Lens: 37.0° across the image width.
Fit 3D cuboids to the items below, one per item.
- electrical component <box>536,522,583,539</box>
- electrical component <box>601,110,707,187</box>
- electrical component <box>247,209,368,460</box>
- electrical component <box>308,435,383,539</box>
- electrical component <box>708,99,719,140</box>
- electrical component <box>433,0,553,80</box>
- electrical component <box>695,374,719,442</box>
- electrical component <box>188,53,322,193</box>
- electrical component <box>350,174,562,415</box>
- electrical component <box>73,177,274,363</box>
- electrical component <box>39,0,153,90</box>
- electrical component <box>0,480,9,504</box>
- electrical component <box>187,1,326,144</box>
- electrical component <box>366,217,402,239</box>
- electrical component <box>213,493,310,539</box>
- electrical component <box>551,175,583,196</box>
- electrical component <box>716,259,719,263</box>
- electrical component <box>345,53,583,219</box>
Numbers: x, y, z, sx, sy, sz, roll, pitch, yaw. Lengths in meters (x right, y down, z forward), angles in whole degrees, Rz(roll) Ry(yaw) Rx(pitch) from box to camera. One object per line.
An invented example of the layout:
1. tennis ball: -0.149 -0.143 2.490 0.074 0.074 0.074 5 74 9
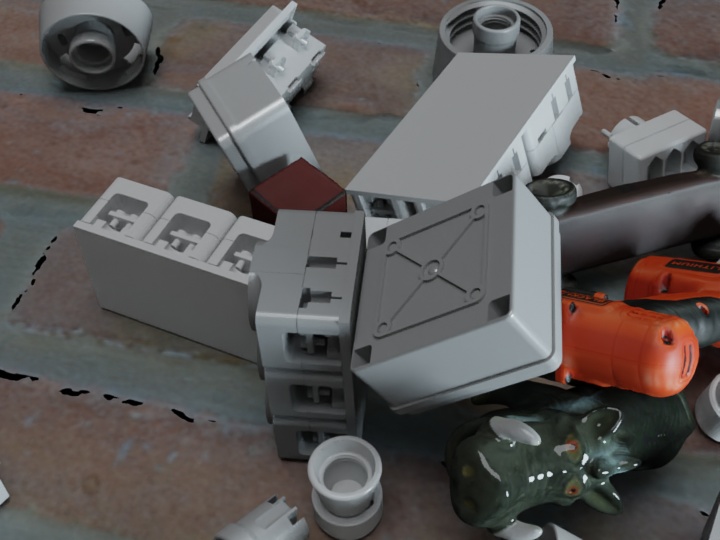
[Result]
1. electrical component: 0.112 0.194 0.578 0.064 0.099 0.099 21 53 12
2. electrical component: 0.226 -0.099 0.863 0.066 0.047 0.076 -23 41 -16
3. electrical component: -0.030 0.044 0.679 0.062 0.150 0.089 3 49 6
4. electrical component: -0.008 0.135 0.662 0.045 0.055 0.045 -1 49 2
5. electrical component: 0.304 -0.108 0.831 0.060 0.108 0.108 12 50 21
6. electrical component: 0.118 -0.197 0.945 0.108 0.060 0.108 -1 49 2
7. electrical component: 0.243 0.082 0.686 0.040 0.078 0.040 1 62 -2
8. electrical component: -0.077 -0.099 0.830 0.057 0.113 0.078 -32 53 -3
9. electrical component: 0.056 0.015 0.615 0.109 0.056 0.108 -22 41 31
10. electrical component: -0.115 -0.001 0.764 0.150 0.089 0.061 18 52 17
11. electrical component: -0.234 -0.208 0.951 0.099 0.099 0.064 -4 55 -1
12. electrical component: -0.274 0.124 0.687 0.089 0.050 0.056 29 56 25
13. electrical component: -0.085 -0.162 0.921 0.063 0.078 0.121 33 55 2
14. electrical component: 0.000 0.000 0.774 0.077 0.065 0.047 4 49 6
15. electrical component: -0.059 0.163 0.651 0.040 0.040 0.046 36 53 29
16. electrical component: 0.151 -0.046 0.825 0.040 0.040 0.046 10 44 11
17. electrical component: 0.299 0.028 0.735 0.063 0.078 0.121 -45 58 -5
18. electrical component: 0.087 -0.091 0.834 0.105 0.060 0.186 10 47 35
